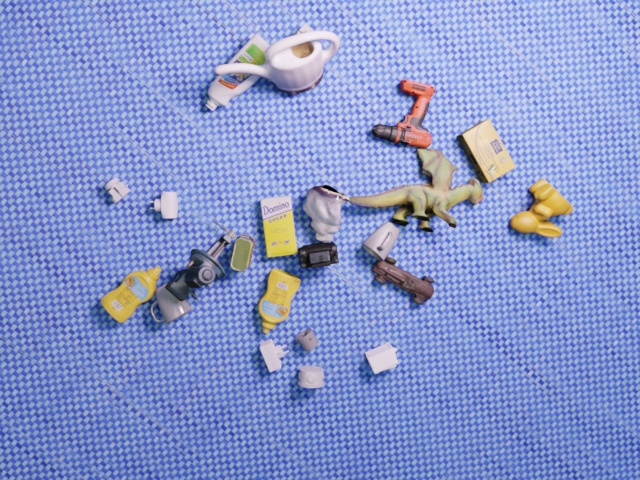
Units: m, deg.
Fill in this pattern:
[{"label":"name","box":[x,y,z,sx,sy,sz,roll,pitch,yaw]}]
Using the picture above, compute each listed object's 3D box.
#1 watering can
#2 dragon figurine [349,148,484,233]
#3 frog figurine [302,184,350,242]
[{"label":"watering can","box":[-0.109,-0.486,1.439,0.348,0.222,0.105,-18,78,0]},{"label":"dragon figurine","box":[0.308,-0.163,1.557,0.410,0.121,0.246,17,76,-6]},{"label":"frog figurine","box":[0.005,-0.077,1.522,0.138,0.123,0.158,28,103,28]}]
